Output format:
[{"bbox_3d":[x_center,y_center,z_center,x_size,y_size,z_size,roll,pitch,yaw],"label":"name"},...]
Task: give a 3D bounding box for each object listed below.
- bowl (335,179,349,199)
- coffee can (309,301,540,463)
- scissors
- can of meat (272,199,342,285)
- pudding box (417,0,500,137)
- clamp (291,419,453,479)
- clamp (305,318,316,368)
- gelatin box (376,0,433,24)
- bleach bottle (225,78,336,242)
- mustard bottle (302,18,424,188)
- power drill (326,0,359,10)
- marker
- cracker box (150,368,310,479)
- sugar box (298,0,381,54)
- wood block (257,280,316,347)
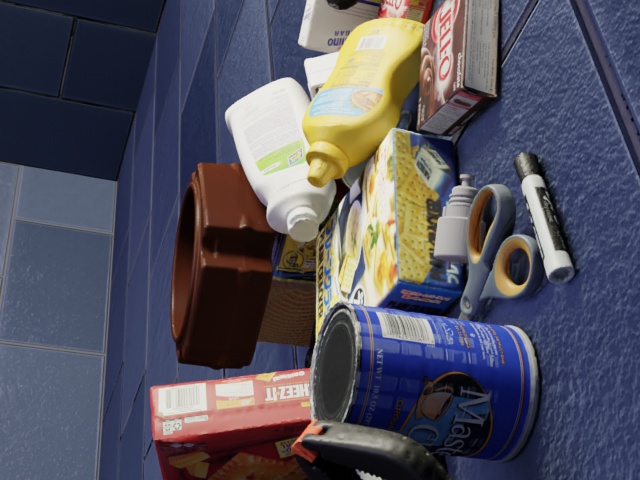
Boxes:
[{"bbox_3d":[0.018,-0.117,1.233,0.162,0.055,0.162,-171,90,-73],"label":"bowl"},{"bbox_3d":[0.074,0.105,0.782,0.103,0.140,0.103,-171,90,-73],"label":"coffee can"},{"bbox_3d":[0.131,0.054,0.833,0.096,0.016,0.202,-131,39,-50],"label":"scissors"},{"bbox_3d":[-0.008,0.001,1.175,0.057,0.102,0.084,-111,32,-58],"label":"can of meat"},{"bbox_3d":[0.122,-0.160,0.941,0.090,0.039,0.113,136,140,-63],"label":"pudding box"},{"bbox_3d":[0.072,0.194,0.706,0.036,0.210,0.165,-43,-26,-51],"label":"clamp"},{"bbox_3d":[0.005,0.140,1.165,0.120,0.039,0.171,-161,81,-72],"label":"clamp"},{"bbox_3d":[0.086,-0.240,1.115,0.089,0.030,0.073,-116,38,-61],"label":"gelatin box"},{"bbox_3d":[-0.040,-0.078,1.135,0.103,0.068,0.251,-29,35,11],"label":"bleach bottle"},{"bbox_3d":[0.036,-0.128,1.021,0.096,0.058,0.191,6,55,37],"label":"mustard bottle"},{"bbox_3d":[0.078,-0.303,1.071,0.184,0.057,0.188,-59,25,12],"label":"power drill"},{"bbox_3d":[0.161,-0.020,0.774,0.020,0.020,0.121,116,157,-43],"label":"marker"},{"bbox_3d":[-0.071,0.226,1.051,0.072,0.164,0.214,-100,5,-47],"label":"cracker box"},{"bbox_3d":[0.039,-0.293,1.190,0.048,0.093,0.176,-128,50,-69],"label":"sugar box"},{"bbox_3d":[-0.055,0.027,1.334,0.206,0.090,0.091,-102,26,-50],"label":"wood block"}]
